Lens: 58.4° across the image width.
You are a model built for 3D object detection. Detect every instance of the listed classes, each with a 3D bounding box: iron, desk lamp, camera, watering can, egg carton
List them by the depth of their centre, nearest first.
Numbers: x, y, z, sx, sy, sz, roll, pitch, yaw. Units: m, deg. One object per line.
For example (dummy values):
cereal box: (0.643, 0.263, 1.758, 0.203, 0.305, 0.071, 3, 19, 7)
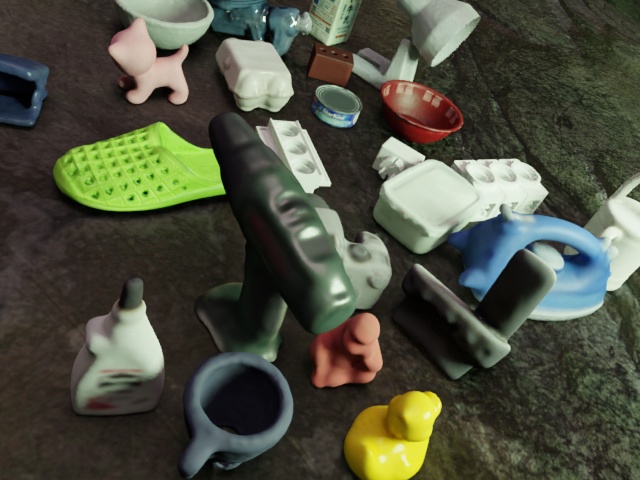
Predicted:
camera: (0.006, 0.002, 0.696, 0.143, 0.101, 0.136, 7, 44, -18)
iron: (0.315, 0.025, 0.784, 0.259, 0.141, 0.118, 11, 43, -14)
watering can: (0.470, -0.025, 0.868, 0.100, 0.194, 0.173, 34, 42, 12)
egg carton: (-0.113, -0.279, 0.957, 0.107, 0.069, 0.150, -6, 49, -29)
desk lamp: (0.172, -0.385, 1.089, 0.203, 0.213, 0.118, 37, 43, 15)

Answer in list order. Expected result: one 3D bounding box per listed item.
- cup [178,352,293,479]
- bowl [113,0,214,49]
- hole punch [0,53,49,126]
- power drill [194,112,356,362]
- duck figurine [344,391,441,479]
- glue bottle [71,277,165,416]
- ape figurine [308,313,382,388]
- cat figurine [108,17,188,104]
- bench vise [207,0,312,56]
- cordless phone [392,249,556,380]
cup: (-0.084, 0.166, 0.489, 0.091, 0.095, 0.118, 31, 42, 9)
bowl: (-0.271, -0.377, 0.982, 0.168, 0.074, 0.167, 13, 42, -12)
hole punch: (-0.412, -0.213, 0.735, 0.109, 0.091, 0.101, 8, 44, -17)
power drill: (-0.062, 0.019, 0.566, 0.076, 0.208, 0.229, -18, 56, -37)
duck figurine: (0.076, 0.182, 0.553, 0.105, 0.086, 0.077, -20, 57, -38)
glue bottle: (-0.163, 0.089, 0.474, 0.078, 0.173, 0.037, 0, 46, -24)
ape figurine: (0.033, 0.111, 0.603, 0.077, 0.092, 0.076, 29, 42, 7)
cat figurine: (-0.253, -0.265, 0.842, 0.128, 0.117, 0.067, -11, 52, -33)
bench vise: (-0.103, -0.457, 1.033, 0.207, 0.219, 0.121, 15, 42, -9)
cordless phone: (0.176, 0.057, 0.654, 0.147, 0.185, 0.094, 41, 44, 19)
